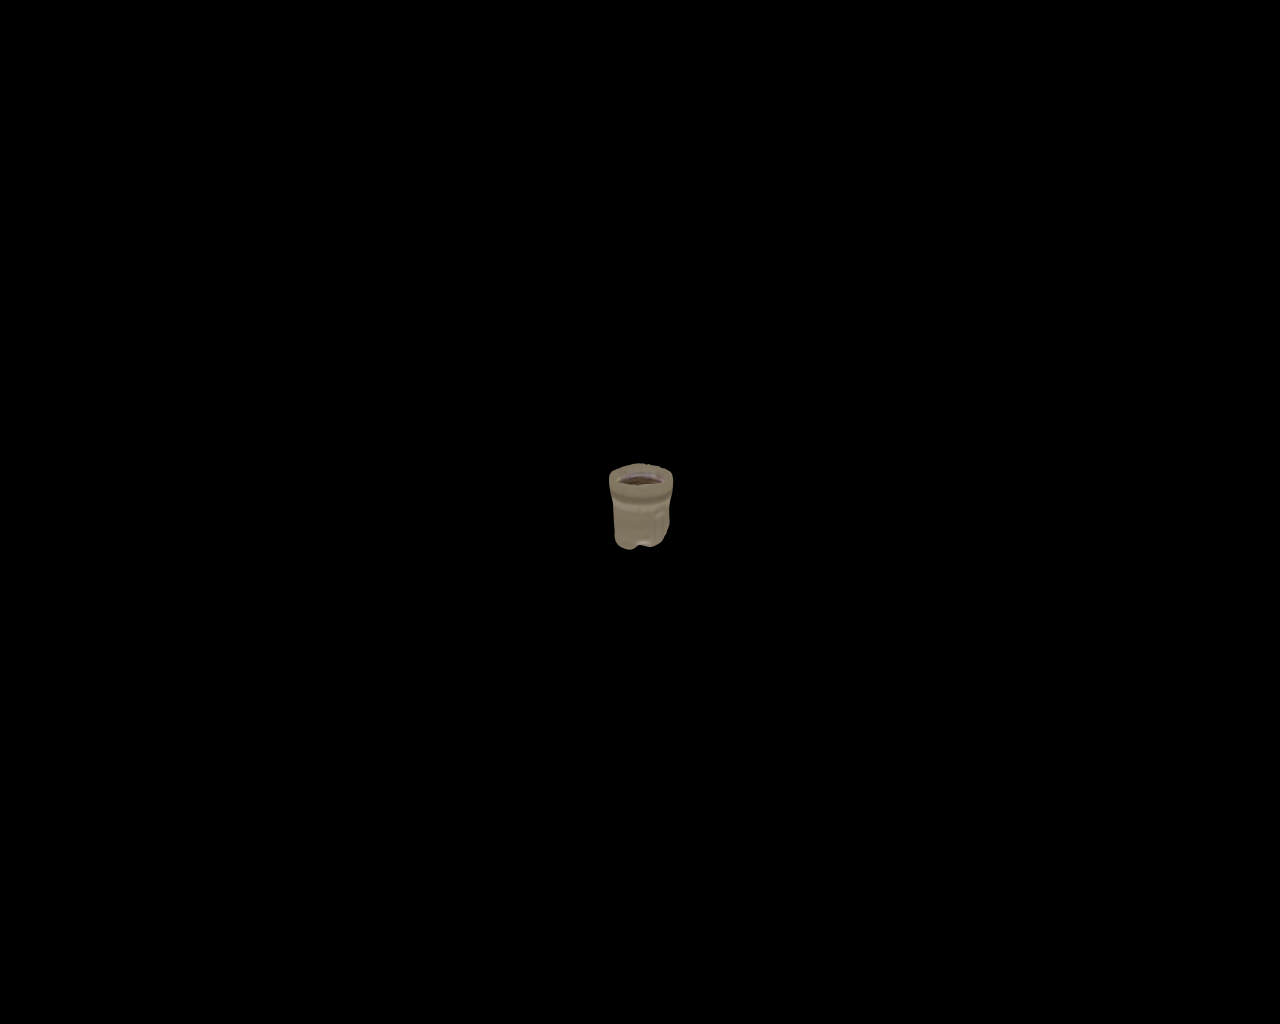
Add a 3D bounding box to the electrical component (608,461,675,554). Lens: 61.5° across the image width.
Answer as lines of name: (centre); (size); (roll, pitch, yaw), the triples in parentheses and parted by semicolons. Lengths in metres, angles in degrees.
electrical component: (0.001, -0.003, 0.650); (0.040, 0.046, 0.040); (0, 24, 0)
